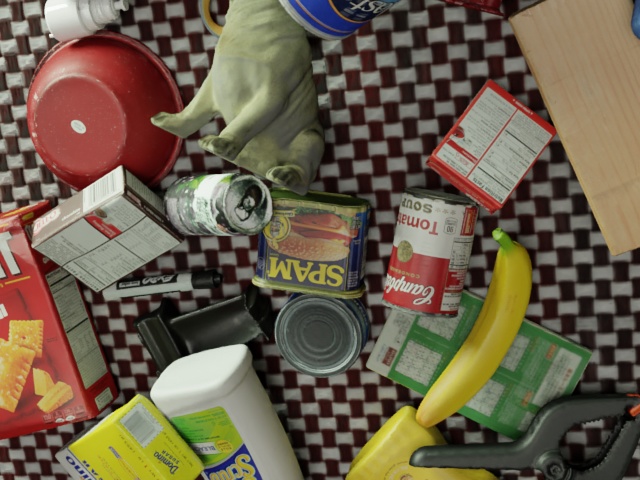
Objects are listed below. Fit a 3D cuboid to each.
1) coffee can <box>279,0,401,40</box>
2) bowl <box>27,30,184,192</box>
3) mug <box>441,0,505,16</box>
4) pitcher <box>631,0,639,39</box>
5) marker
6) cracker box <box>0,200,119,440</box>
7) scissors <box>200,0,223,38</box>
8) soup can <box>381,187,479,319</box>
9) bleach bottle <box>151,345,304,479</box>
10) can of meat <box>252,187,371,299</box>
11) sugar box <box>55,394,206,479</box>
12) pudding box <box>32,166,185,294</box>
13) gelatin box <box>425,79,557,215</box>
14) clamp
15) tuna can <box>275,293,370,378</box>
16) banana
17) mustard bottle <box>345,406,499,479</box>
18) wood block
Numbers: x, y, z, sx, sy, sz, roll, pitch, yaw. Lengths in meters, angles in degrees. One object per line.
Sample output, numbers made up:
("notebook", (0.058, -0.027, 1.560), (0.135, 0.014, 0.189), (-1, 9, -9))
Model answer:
("coffee can", (0.041, -0.224, 0.786), (0.141, 0.102, 0.103), (-26, 98, 41))
("bowl", (-0.209, -0.109, 0.981), (0.162, 0.055, 0.162), (4, 106, 14))
("mug", (0.116, -0.226, 0.839), (0.093, 0.117, 0.081), (10, 104, -15))
("pitcher", (0.291, -0.252, 0.736), (0.149, 0.145, 0.243), (14, 92, -1))
("marker", (-0.151, 0.043, 1.028), (0.121, 0.020, 0.020), (-7, 103, 15))
("cracker box", (-0.315, 0.087, 1.053), (0.164, 0.072, 0.214), (-14, 101, 17))
("scissors", (-0.089, -0.264, 0.928), (0.096, 0.016, 0.202), (-27, 97, 18))
("soup can", (0.096, 0.011, 0.924), (0.068, 0.068, 0.102), (12, 98, 10))
("bleach bottle", (-0.059, 0.221, 1.015), (0.103, 0.068, 0.251), (-15, 114, 31))
("can of meat", (-0.006, 0.001, 0.961), (0.102, 0.057, 0.084), (8, 104, 11))
("sugar box", (-0.187, 0.213, 1.026), (0.093, 0.048, 0.177), (50, 141, -3))
("pudding box", (-0.197, -0.007, 0.993), (0.114, 0.039, 0.090), (-28, 135, 21))
("gelatin box", (0.143, -0.078, 0.896), (0.073, 0.030, 0.089), (37, 79, 2))
("clamp", (0.195, 0.196, 0.946), (0.210, 0.036, 0.164), (-43, 91, 3))
("tuna can", (0.002, 0.084, 0.993), (0.086, 0.033, 0.086), (4, 106, 13))
("banana", (0.141, 0.078, 0.932), (0.069, 0.037, 0.198), (8, 112, -27))
("mustard bottle", (0.124, 0.249, 0.996), (0.191, 0.058, 0.096), (40, 106, 0))
("wood block", (0.234, -0.105, 0.854), (0.091, 0.090, 0.206), (-23, 98, 18))
